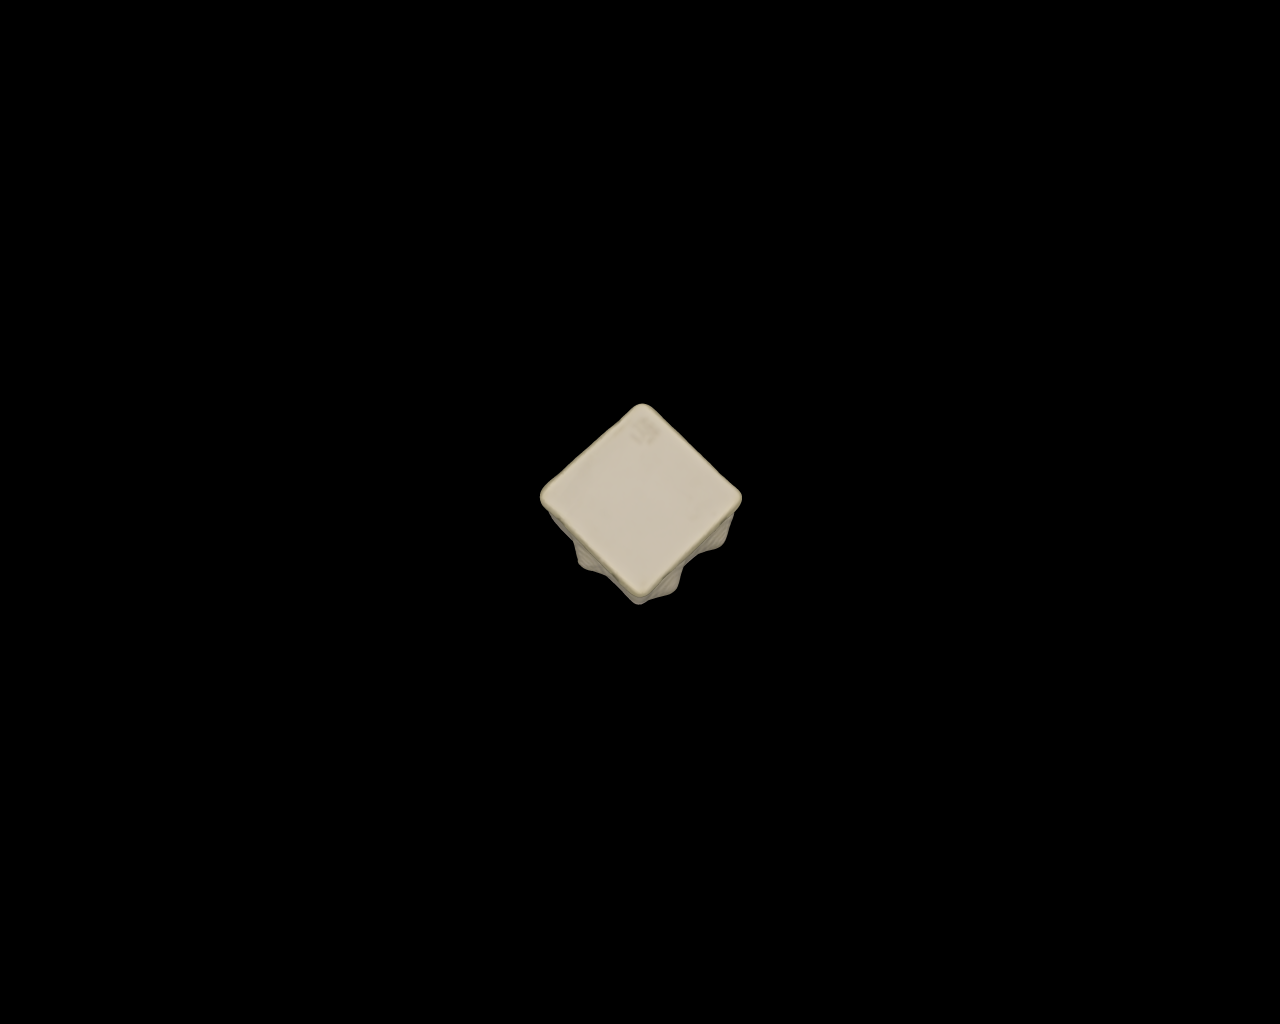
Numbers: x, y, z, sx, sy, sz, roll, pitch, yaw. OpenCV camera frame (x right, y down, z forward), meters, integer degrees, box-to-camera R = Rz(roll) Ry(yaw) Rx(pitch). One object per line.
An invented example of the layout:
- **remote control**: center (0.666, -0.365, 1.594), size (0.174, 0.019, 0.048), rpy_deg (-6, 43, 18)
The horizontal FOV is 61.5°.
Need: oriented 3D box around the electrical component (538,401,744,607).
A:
- **electrical component**: center (0.001, -0.003, 0.650), size (0.100, 0.100, 0.048), rpy_deg (-43, -12, -11)
